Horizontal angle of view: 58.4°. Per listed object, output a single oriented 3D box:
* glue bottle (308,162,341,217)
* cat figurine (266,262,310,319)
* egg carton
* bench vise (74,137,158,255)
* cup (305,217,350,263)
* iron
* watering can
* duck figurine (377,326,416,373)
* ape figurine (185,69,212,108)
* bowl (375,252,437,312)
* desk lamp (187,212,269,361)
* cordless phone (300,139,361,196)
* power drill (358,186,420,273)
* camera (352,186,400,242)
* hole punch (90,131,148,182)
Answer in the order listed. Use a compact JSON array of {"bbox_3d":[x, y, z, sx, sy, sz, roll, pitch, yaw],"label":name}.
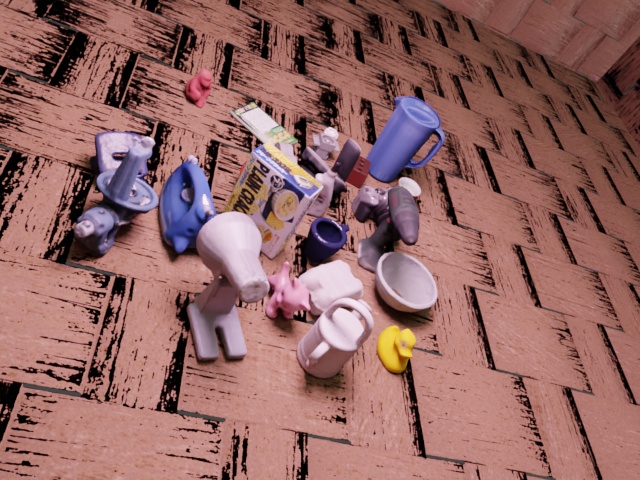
[{"bbox_3d":[0.007,-0.131,1.418,0.078,0.173,0.037,19,43,-17],"label":"glue bottle"},{"bbox_3d":[-0.065,0.105,1.188,0.067,0.117,0.127,7,48,-28],"label":"cat figurine"},{"bbox_3d":[0.023,0.106,1.284,0.151,0.069,0.107,-17,62,-42],"label":"egg carton"},{"bbox_3d":[-0.371,-0.081,1.084,0.122,0.219,0.207,21,43,-15],"label":"bench vise"},{"bbox_3d":[0.012,0.005,1.353,0.118,0.095,0.091,-20,64,-44],"label":"cup"},{"bbox_3d":[-0.274,-0.097,1.223,0.119,0.141,0.258,2,51,-32],"label":"iron"},{"bbox_3d":[0.039,0.179,1.130,0.101,0.194,0.173,29,41,-7],"label":"watering can"},{"bbox_3d":[0.176,0.228,1.256,0.078,0.086,0.104,14,45,-22],"label":"duck figurine"},{"bbox_3d":[-0.318,-0.415,1.534,0.076,0.092,0.078,47,42,14],"label":"ape figurine"},{"bbox_3d":[0.195,0.114,1.386,0.168,0.074,0.167,19,43,-18],"label":"bowl"},{"bbox_3d":[-0.166,0.084,1.067,0.118,0.213,0.203,1,51,-32],"label":"desk lamp"},{"bbox_3d":[0.031,-0.214,1.504,0.147,0.185,0.094,45,42,11],"label":"cordless phone"},{"bbox_3d":[0.172,-0.017,1.393,0.076,0.208,0.229,21,43,-15],"label":"power drill"},{"bbox_3d":[0.175,-0.072,1.530,0.143,0.100,0.136,12,46,-24],"label":"camera"},{"bbox_3d":[-0.427,-0.171,1.231,0.109,0.091,0.101,-6,55,-37],"label":"hole punch"}]
